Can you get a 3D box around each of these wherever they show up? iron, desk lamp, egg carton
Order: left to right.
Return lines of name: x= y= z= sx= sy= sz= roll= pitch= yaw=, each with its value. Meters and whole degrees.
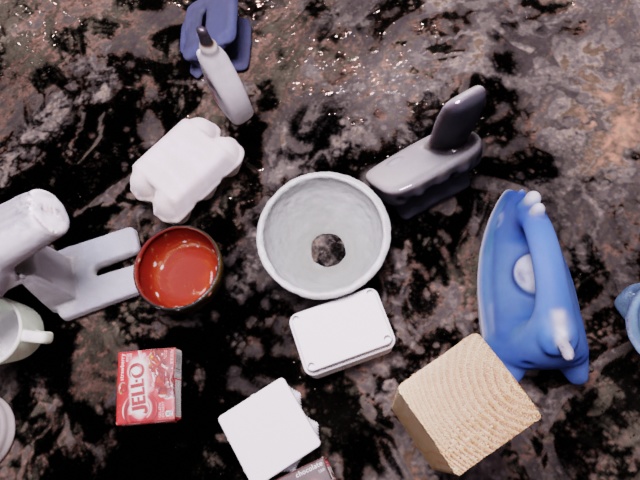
desk lamp: x=-0.344 y=0.020 z=0.680 sx=0.203 sy=0.214 sz=0.118 roll=-20 pitch=69 yaw=-2
egg carton: x=-0.182 y=-0.096 z=0.785 sx=0.107 sy=0.069 sz=0.150 roll=39 pitch=78 yaw=17
iron: x=0.246 y=0.033 z=0.660 sx=0.118 sy=0.141 sz=0.258 roll=-4 pitch=69 yaw=4

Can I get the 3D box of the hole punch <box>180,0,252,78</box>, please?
hole punch: x=-0.159 y=-0.311 z=0.850 sx=0.101 sy=0.091 sz=0.108 roll=-2 pitch=70 yaw=4

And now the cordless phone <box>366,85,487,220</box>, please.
cordless phone: x=0.131 y=-0.115 z=0.702 sx=0.147 sy=0.185 sz=0.094 roll=-32 pitch=70 yaw=-7

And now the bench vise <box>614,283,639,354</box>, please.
bench vise: x=0.408 y=0.114 z=0.574 sx=0.121 sy=0.220 sz=0.207 roll=-37 pitch=71 yaw=-8

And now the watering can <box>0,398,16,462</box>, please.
watering can: x=-0.437 y=0.203 z=0.631 sx=0.101 sy=0.194 sz=0.173 roll=-3 pitch=69 yaw=4

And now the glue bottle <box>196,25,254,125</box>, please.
glue bottle: x=-0.137 y=-0.229 z=0.774 sx=0.037 sy=0.173 sz=0.078 roll=-38 pitch=71 yaw=-8

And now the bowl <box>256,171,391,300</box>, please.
bowl: x=0.007 y=0.003 z=0.729 sx=0.167 sy=0.075 sz=0.167 roll=-2 pitch=70 yaw=5
